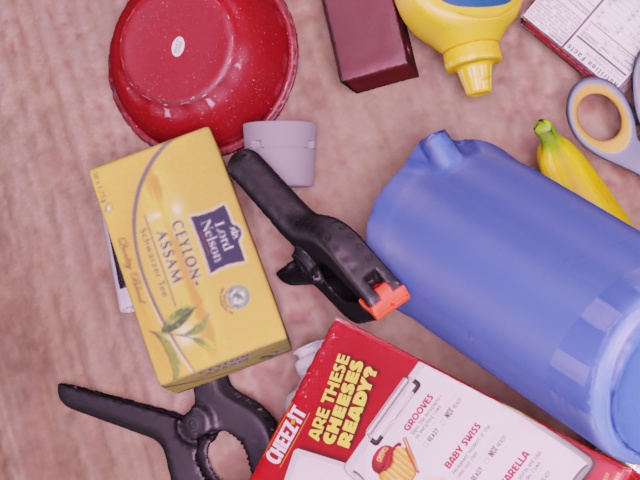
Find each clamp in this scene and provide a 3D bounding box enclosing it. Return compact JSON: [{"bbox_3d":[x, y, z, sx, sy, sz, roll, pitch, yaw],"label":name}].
[{"bbox_3d":[-0.005,0.001,0.722,0.039,0.172,0.120,-42,121,-16],"label":"clamp"},{"bbox_3d":[-0.100,0.142,0.816,0.165,0.036,0.210,-36,75,12],"label":"clamp"}]

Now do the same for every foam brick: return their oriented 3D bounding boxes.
[{"bbox_3d":[0.036,-0.154,0.784,0.051,0.053,0.078,-14,85,15],"label":"foam brick"}]

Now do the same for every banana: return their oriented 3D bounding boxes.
[{"bbox_3d":[0.198,0.006,0.723,0.037,0.069,0.198,-35,86,22],"label":"banana"}]

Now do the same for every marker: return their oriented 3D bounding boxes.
[{"bbox_3d":[-0.159,-0.002,0.838,0.020,0.020,0.121,-20,71,14],"label":"marker"}]

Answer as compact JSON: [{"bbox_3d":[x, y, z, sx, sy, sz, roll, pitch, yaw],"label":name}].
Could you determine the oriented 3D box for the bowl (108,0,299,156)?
[{"bbox_3d":[-0.101,-0.145,0.821,0.162,0.055,0.162,-1,88,16],"label":"bowl"}]

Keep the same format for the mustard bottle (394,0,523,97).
[{"bbox_3d":[0.095,-0.196,0.756,0.096,0.058,0.191,-8,85,-24],"label":"mustard bottle"}]

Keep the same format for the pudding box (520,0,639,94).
[{"bbox_3d":[0.210,-0.167,0.743,0.090,0.039,0.113,43,101,11],"label":"pudding box"}]

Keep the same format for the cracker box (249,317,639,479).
[{"bbox_3d":[0.067,0.167,0.654,0.214,0.072,0.164,25,84,35],"label":"cracker box"}]

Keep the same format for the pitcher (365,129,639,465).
[{"bbox_3d":[0.140,0.040,0.647,0.145,0.149,0.243,-65,30,9],"label":"pitcher"}]

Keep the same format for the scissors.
[{"bbox_3d":[0.220,-0.032,0.725,0.096,0.016,0.202,-4,97,6],"label":"scissors"}]

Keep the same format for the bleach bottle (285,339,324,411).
[{"bbox_3d":[0.048,0.187,0.756,0.102,0.068,0.251,-20,75,-10],"label":"bleach bottle"}]
